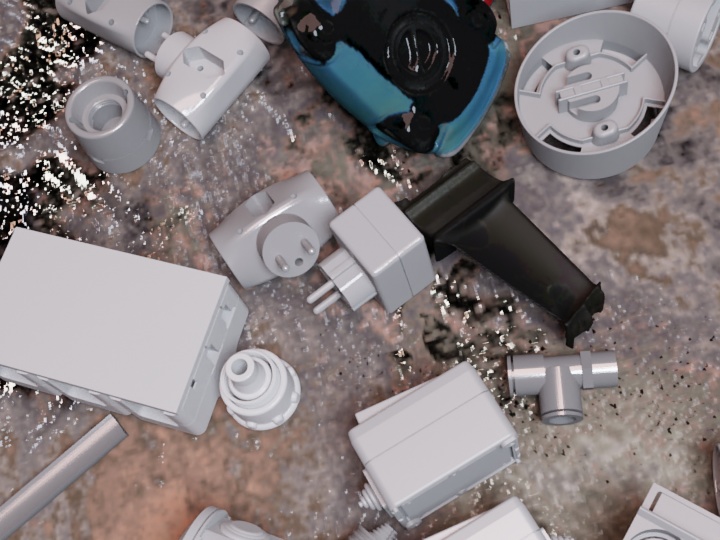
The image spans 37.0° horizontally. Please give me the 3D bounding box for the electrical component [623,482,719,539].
[{"bbox_3d":[0.189,0.177,0.555,0.121,0.063,0.078,27,75,20],"label":"electrical component"}]

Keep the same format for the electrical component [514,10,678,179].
[{"bbox_3d":[0.148,-0.110,0.684,0.099,0.064,0.099,-4,67,9],"label":"electrical component"}]

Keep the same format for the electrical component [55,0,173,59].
[{"bbox_3d":[-0.172,-0.205,0.797,0.077,0.043,0.079,28,75,20],"label":"electrical component"}]

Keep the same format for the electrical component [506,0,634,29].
[{"bbox_3d":[0.184,-0.234,0.708,0.186,0.105,0.060,-11,66,6],"label":"electrical component"}]

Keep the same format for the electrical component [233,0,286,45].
[{"bbox_3d":[-0.051,-0.208,0.775,0.043,0.043,0.081,28,75,20],"label":"electrical component"}]

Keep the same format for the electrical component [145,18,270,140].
[{"bbox_3d":[-0.118,-0.143,0.760,0.079,0.043,0.077,33,77,21],"label":"electrical component"}]

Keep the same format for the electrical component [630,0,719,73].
[{"bbox_3d":[0.205,-0.163,0.702,0.047,0.055,0.055,25,74,23],"label":"electrical component"}]

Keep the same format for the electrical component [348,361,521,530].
[{"bbox_3d":[0.036,0.102,0.617,0.096,0.061,0.061,-31,65,-3],"label":"electrical component"}]

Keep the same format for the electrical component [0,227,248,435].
[{"bbox_3d":[-0.158,0.039,0.680,0.150,0.061,0.089,13,70,16],"label":"electrical component"}]

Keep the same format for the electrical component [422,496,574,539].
[{"bbox_3d":[0.070,0.164,0.584,0.096,0.061,0.061,-31,65,-3],"label":"electrical component"}]

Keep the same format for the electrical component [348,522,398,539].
[{"bbox_3d":[-0.009,0.176,0.604,0.043,0.043,0.081,38,79,22],"label":"electrical component"}]

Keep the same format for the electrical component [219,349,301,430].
[{"bbox_3d":[-0.065,0.068,0.650,0.048,0.062,0.048,-4,67,9],"label":"electrical component"}]

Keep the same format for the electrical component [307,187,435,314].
[{"bbox_3d":[0.000,0.000,0.665,0.077,0.065,0.047,-37,66,-6],"label":"electrical component"}]

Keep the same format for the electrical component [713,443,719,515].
[{"bbox_3d":[0.235,0.098,0.591,0.077,0.044,0.079,-4,66,9],"label":"electrical component"}]

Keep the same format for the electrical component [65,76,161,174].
[{"bbox_3d":[-0.174,-0.102,0.752,0.055,0.047,0.055,-4,67,9],"label":"electrical component"}]

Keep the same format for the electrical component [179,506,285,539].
[{"bbox_3d":[-0.078,0.177,0.598,0.051,0.080,0.080,17,71,11],"label":"electrical component"}]

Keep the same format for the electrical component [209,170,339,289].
[{"bbox_3d":[-0.049,-0.020,0.683,0.077,0.043,0.079,-34,29,-4],"label":"electrical component"}]
